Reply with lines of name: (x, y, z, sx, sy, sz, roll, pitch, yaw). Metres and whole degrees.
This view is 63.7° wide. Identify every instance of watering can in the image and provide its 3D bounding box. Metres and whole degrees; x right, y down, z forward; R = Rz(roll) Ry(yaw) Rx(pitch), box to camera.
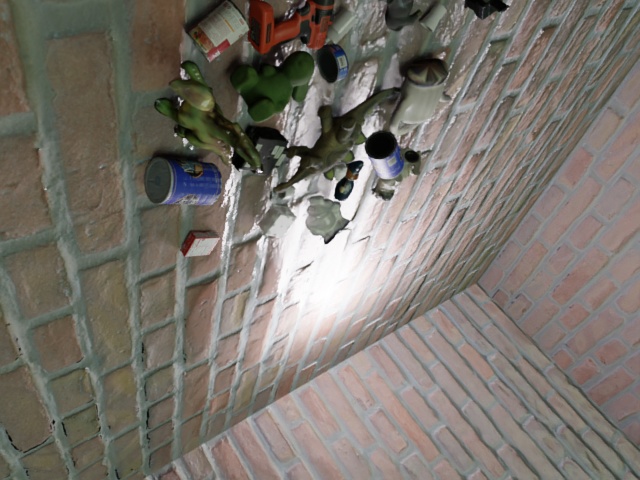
watering can: (0.319, -0.439, 1.530, 0.353, 0.105, 0.219, -38, 155, -36)

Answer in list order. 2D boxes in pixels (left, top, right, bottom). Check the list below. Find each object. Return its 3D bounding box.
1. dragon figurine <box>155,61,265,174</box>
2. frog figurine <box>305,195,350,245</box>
dragon figurine: (-0.201, -0.207, 1.048, 0.122, 0.246, 0.403, -43, 151, -5)
frog figurine: (0.005, -0.084, 1.678, 0.136, 0.125, 0.157, -33, 117, 18)
